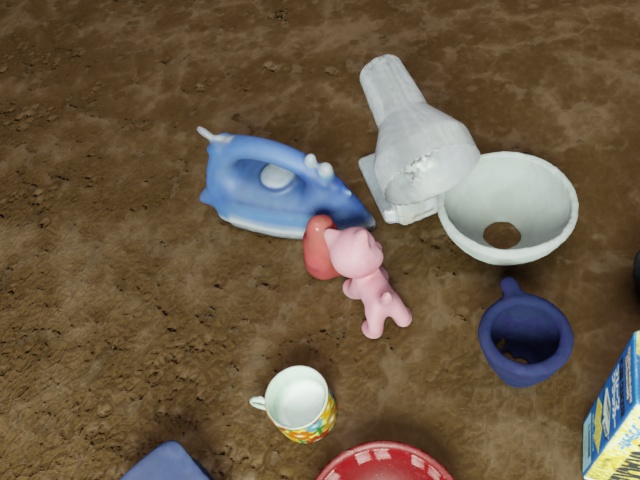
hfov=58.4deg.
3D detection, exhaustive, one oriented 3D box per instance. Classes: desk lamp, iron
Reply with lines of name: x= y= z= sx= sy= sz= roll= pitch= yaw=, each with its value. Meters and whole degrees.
desk lamp: x=0.108 y=-0.112 z=0.727 sx=0.118 sy=0.214 sz=0.203 roll=-21 pitch=53 yaw=-2
iron: x=-0.050 y=-0.087 z=0.789 sx=0.257 sy=0.142 sz=0.119 roll=13 pitch=58 yaw=21

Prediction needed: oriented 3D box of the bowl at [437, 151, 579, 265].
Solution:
bowl: x=0.233 y=-0.028 z=0.725 sx=0.167 sy=0.075 sz=0.167 roll=-6 pitch=53 yaw=8

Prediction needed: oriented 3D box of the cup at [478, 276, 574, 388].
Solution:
cup: x=0.213 y=0.108 z=0.618 sx=0.091 sy=0.095 sz=0.117 roll=-10 pitch=53 yaw=5

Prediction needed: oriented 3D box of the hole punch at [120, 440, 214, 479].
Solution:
hole punch: x=-0.151 y=0.275 z=0.580 sx=0.109 sy=0.091 sz=0.100 roll=-42 pitch=56 yaw=-17

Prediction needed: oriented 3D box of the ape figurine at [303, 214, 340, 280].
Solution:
ape figurine: x=0.007 y=0.003 z=0.742 sx=0.076 sy=0.092 sz=0.077 roll=-42 pitch=57 yaw=-18

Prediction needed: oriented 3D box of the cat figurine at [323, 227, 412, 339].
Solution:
cat figurine: x=0.055 y=0.038 z=0.689 sx=0.067 sy=0.118 sz=0.127 roll=-26 pitch=53 yaw=-6

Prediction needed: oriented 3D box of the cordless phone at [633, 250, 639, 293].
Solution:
cordless phone: x=0.416 y=0.003 z=0.592 sx=0.147 sy=0.185 sz=0.094 roll=-19 pitch=53 yaw=-1
